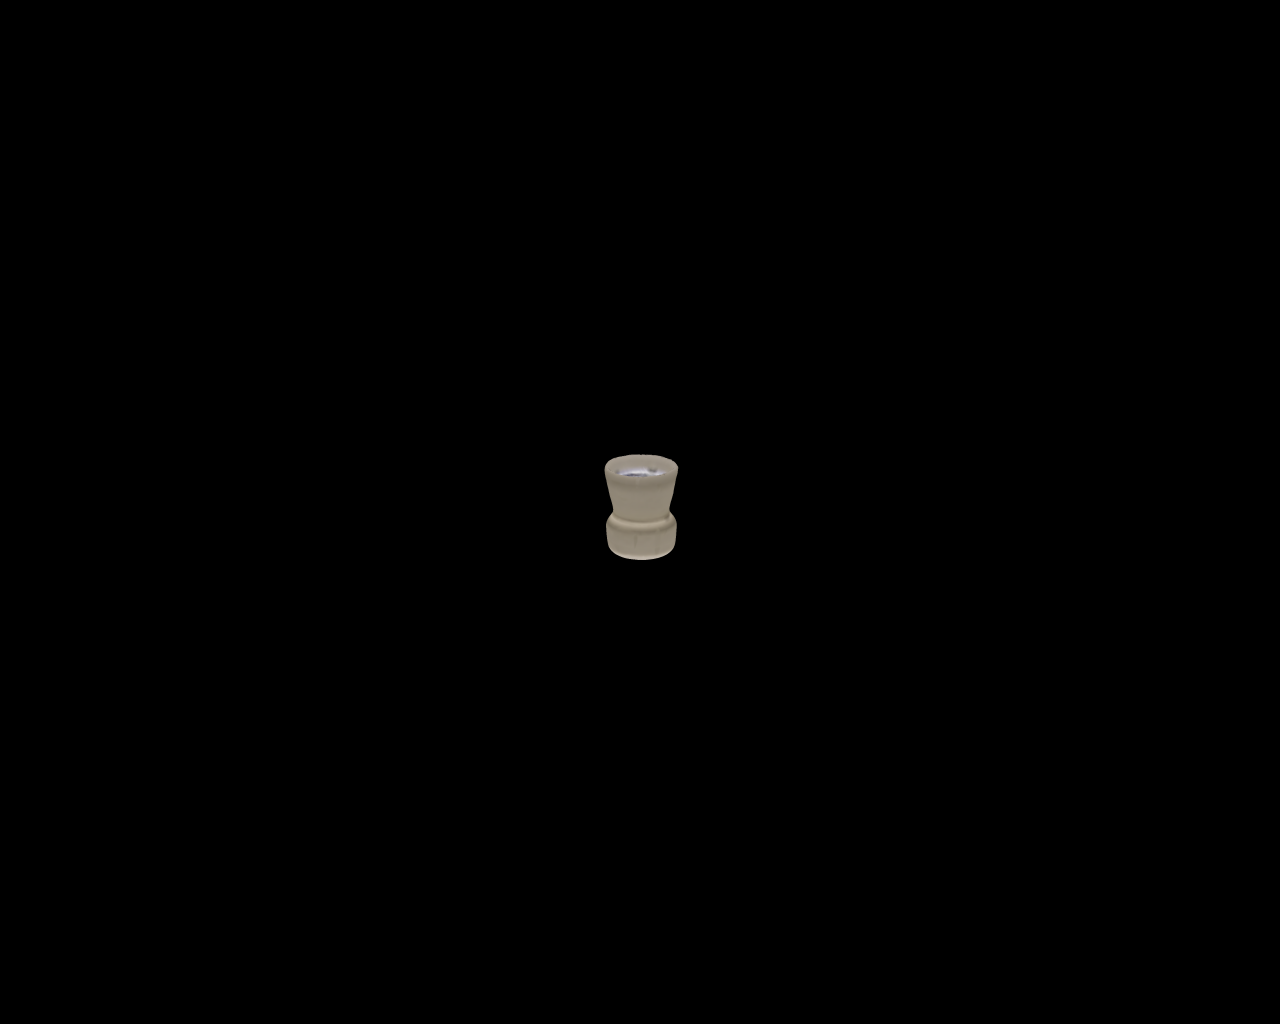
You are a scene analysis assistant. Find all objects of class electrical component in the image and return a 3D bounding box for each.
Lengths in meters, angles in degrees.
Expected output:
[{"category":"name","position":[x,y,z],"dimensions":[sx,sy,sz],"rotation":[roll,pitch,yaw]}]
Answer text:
[{"category":"electrical component","position":[0.001,-0.003,0.650],"dimensions":[0.045,0.055,0.045],"rotation":[0,21,0]}]
